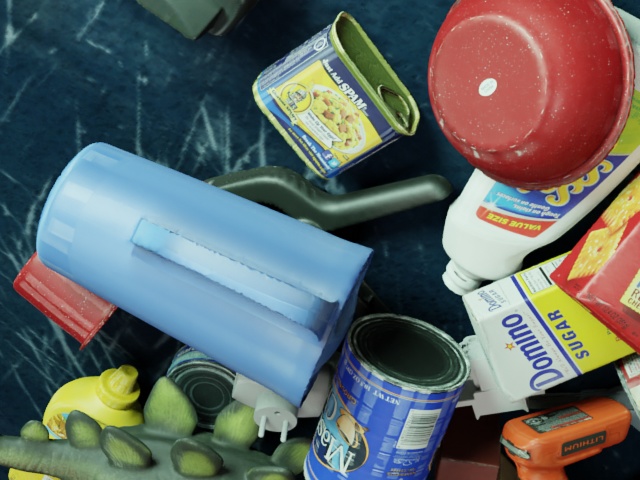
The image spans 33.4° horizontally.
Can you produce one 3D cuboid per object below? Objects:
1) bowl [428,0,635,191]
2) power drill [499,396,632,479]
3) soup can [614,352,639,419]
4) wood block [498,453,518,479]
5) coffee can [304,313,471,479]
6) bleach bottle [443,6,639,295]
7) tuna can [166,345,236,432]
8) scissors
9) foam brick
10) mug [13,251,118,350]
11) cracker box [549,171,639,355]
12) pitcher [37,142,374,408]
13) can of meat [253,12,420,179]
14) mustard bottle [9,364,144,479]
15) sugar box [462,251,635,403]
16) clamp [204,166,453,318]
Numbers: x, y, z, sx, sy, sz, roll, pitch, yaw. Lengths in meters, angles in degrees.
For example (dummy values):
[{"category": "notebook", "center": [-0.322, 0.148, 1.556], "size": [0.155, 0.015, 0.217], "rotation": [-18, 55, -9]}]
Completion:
[{"category": "bowl", "center": [0.129, -0.110, 0.732], "size": [0.162, 0.055, 0.162], "rotation": [13, 110, 40]}, {"category": "power drill", "center": [0.231, 0.233, 0.904], "size": [0.184, 0.057, 0.187], "rotation": [-12, 101, -16]}, {"category": "soup can", "center": [0.297, 0.106, 0.854], "size": [0.102, 0.068, 0.068], "rotation": [-28, 112, 16]}, {"category": "wood block", "center": [0.196, 0.311, 0.999], "size": [0.090, 0.090, 0.206], "rotation": [-35, 109, 27]}, {"category": "coffee can", "center": [0.053, 0.146, 0.876], "size": [0.103, 0.102, 0.140], "rotation": [17, 118, 1]}, {"category": "bleach bottle", "center": [0.175, -0.048, 0.804], "size": [0.102, 0.068, 0.251], "rotation": [29, 124, -4]}, {"category": "tuna can", "center": [-0.101, 0.136, 0.988], "size": [0.086, 0.033, 0.086], "rotation": [5, 122, 8]}, {"category": "scissors", "center": [0.250, 0.154, 0.937], "size": [0.202, 0.016, 0.096], "rotation": [-17, 116, 21]}, {"category": "foam brick", "center": [0.131, 0.191, 0.948], "size": [0.053, 0.078, 0.051], "rotation": [9, 120, 5]}, {"category": "mug", "center": [-0.200, 0.025, 0.915], "size": [0.081, 0.093, 0.117], "rotation": [39, 104, -7]}, {"category": "cracker box", "center": [0.297, 0.001, 0.757], "size": [0.164, 0.072, 0.214], "rotation": [38, 96, -13]}, {"category": "pitcher", "center": [-0.090, 0.018, 0.815], "size": [0.243, 0.144, 0.149], "rotation": [25, 131, 5]}, {"category": "can of meat", "center": [0.012, -0.105, 0.806], "size": [0.084, 0.057, 0.102], "rotation": [-30, 111, 28]}, {"category": "mustard bottle", "center": [-0.223, 0.187, 1.030], "size": [0.096, 0.058, 0.192], "rotation": [30, 122, -9]}, {"category": "sugar box", "center": [0.210, 0.053, 0.834], "size": [0.176, 0.048, 0.093], "rotation": [-25, 120, 1]}, {"category": "clamp", "center": [-0.006, 0.001, 0.885], "size": [0.210, 0.036, 0.165], "rotation": [12, 123, 7]}]
